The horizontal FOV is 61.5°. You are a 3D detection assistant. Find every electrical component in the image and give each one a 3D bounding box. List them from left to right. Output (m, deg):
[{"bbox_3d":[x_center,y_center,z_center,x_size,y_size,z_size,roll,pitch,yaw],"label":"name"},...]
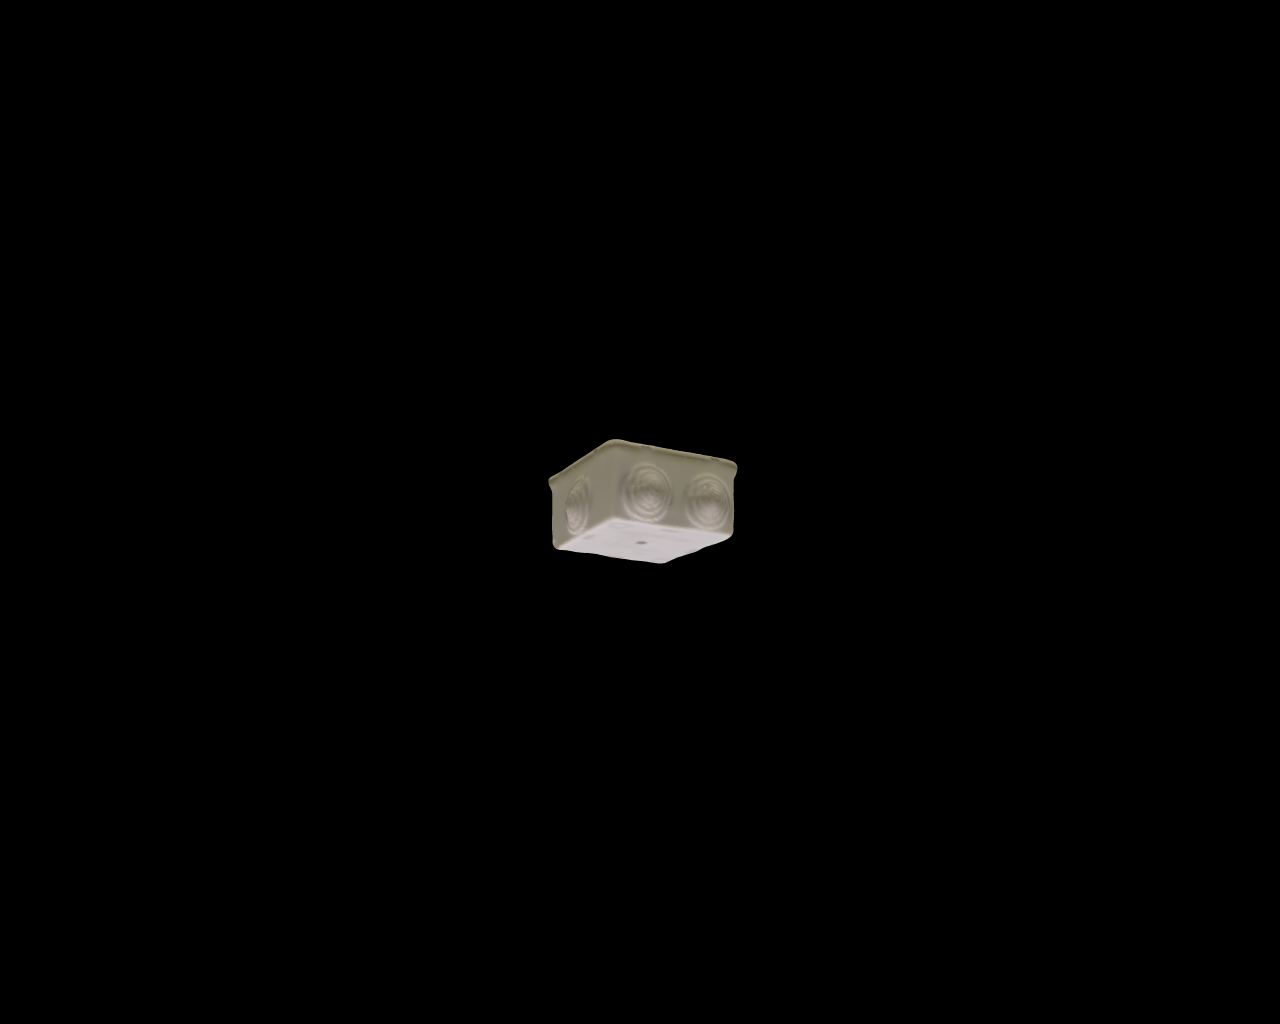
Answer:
[{"bbox_3d":[0.001,-0.003,0.650,0.100,0.048,0.099,9,-19,-29],"label":"electrical component"}]
